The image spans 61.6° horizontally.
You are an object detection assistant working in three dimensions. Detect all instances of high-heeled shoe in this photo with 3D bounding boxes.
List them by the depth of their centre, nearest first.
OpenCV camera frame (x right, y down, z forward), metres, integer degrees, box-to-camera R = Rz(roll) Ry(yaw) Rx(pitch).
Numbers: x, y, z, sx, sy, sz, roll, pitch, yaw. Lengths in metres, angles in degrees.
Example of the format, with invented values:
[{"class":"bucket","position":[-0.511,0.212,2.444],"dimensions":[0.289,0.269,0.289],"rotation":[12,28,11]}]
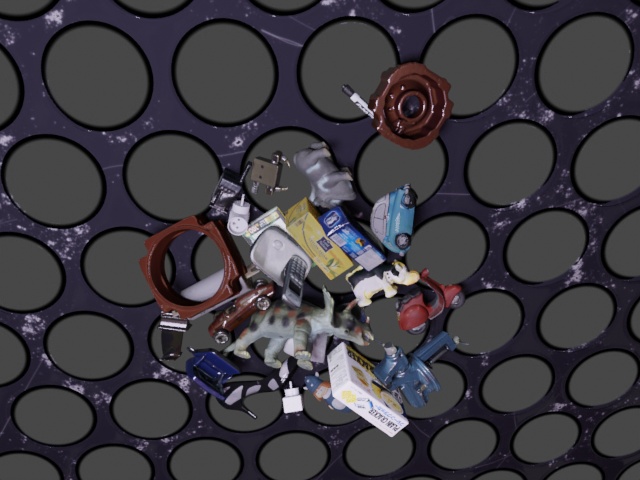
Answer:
[{"class":"high-heeled shoe","position":[-0.163,0.352,1.409],"dimensions":[0.145,0.086,0.248],"rotation":[38,89,11]}]

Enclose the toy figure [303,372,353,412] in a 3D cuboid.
[{"class":"toy figure","position":[0.025,0.411,1.446],"dimensions":[0.154,0.058,0.064],"rotation":[34,69,-17]}]

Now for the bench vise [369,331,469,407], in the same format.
[{"class":"bench vise","position":[0.260,0.310,1.391],"dimensions":[0.240,0.129,0.223],"rotation":[-36,105,-11]}]

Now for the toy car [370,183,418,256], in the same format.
[{"class":"toy car","position":[0.165,-0.048,1.217],"dimensions":[0.103,0.109,0.161],"rotation":[5,107,12]}]

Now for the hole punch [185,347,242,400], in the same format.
[{"class":"hole punch","position":[-0.276,0.334,1.340],"dimensions":[0.142,0.092,0.116],"rotation":[40,149,-24]}]

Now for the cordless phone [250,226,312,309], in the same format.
[{"class":"cordless phone","position":[-0.092,0.068,1.183],"dimensions":[0.089,0.184,0.146],"rotation":[-41,112,21]}]

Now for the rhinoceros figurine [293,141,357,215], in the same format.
[{"class":"rhinoceros figurine","position":[0.017,-0.124,1.180],"dimensions":[0.112,0.073,0.190],"rotation":[-33,114,9]}]

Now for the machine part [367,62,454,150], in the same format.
[{"class":"machine part","position":[0.187,-0.279,1.122],"dimensions":[0.179,0.056,0.179],"rotation":[-5,111,-12]}]

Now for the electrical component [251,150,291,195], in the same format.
[{"class":"electrical component","position":[-0.108,-0.146,1.177],"dimensions":[0.078,0.045,0.102],"rotation":[15,113,19]}]

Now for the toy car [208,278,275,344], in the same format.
[{"class":"toy car","position":[-0.191,0.166,1.289],"dimensions":[0.202,0.089,0.053],"rotation":[-39,116,14]}]

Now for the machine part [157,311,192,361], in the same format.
[{"class":"machine part","position":[-0.365,0.239,1.337],"dimensions":[0.084,0.039,0.138],"rotation":[7,113,-14]}]

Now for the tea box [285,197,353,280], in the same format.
[{"class":"tea box","position":[-0.003,-0.004,1.222],"dimensions":[0.068,0.098,0.169],"rotation":[-36,115,13]}]

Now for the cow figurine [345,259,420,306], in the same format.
[{"class":"cow figurine","position":[0.151,0.089,1.297],"dimensions":[0.167,0.068,0.098],"rotation":[-24,93,5]}]

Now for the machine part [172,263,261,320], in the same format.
[{"class":"machine part","position":[-0.247,0.120,1.268],"dimensions":[0.243,0.079,0.079],"rotation":[-28,115,7]}]

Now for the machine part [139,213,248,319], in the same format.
[{"class":"machine part","position":[-0.281,0.058,1.190],"dimensions":[0.201,0.087,0.201],"rotation":[-27,89,8]}]

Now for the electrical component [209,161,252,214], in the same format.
[{"class":"electrical component","position":[-0.193,-0.122,1.160],"dimensions":[0.048,0.075,0.119],"rotation":[24,115,-16]}]

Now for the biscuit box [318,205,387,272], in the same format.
[{"class":"biscuit box","position":[0.076,-0.002,1.205],"dimensions":[0.059,0.063,0.202],"rotation":[-35,140,13]}]

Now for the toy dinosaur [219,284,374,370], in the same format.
[{"class":"toy dinosaur","position":[-0.081,0.201,1.286],"dimensions":[0.405,0.192,0.131],"rotation":[-1,147,29]}]

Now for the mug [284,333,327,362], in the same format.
[{"class":"mug","position":[-0.036,0.253,1.351],"dimensions":[0.107,0.081,0.109],"rotation":[5,122,1]}]

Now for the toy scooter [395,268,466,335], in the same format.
[{"class":"toy scooter","position":[0.257,0.144,1.330],"dimensions":[0.184,0.075,0.135],"rotation":[-34,111,9]}]
